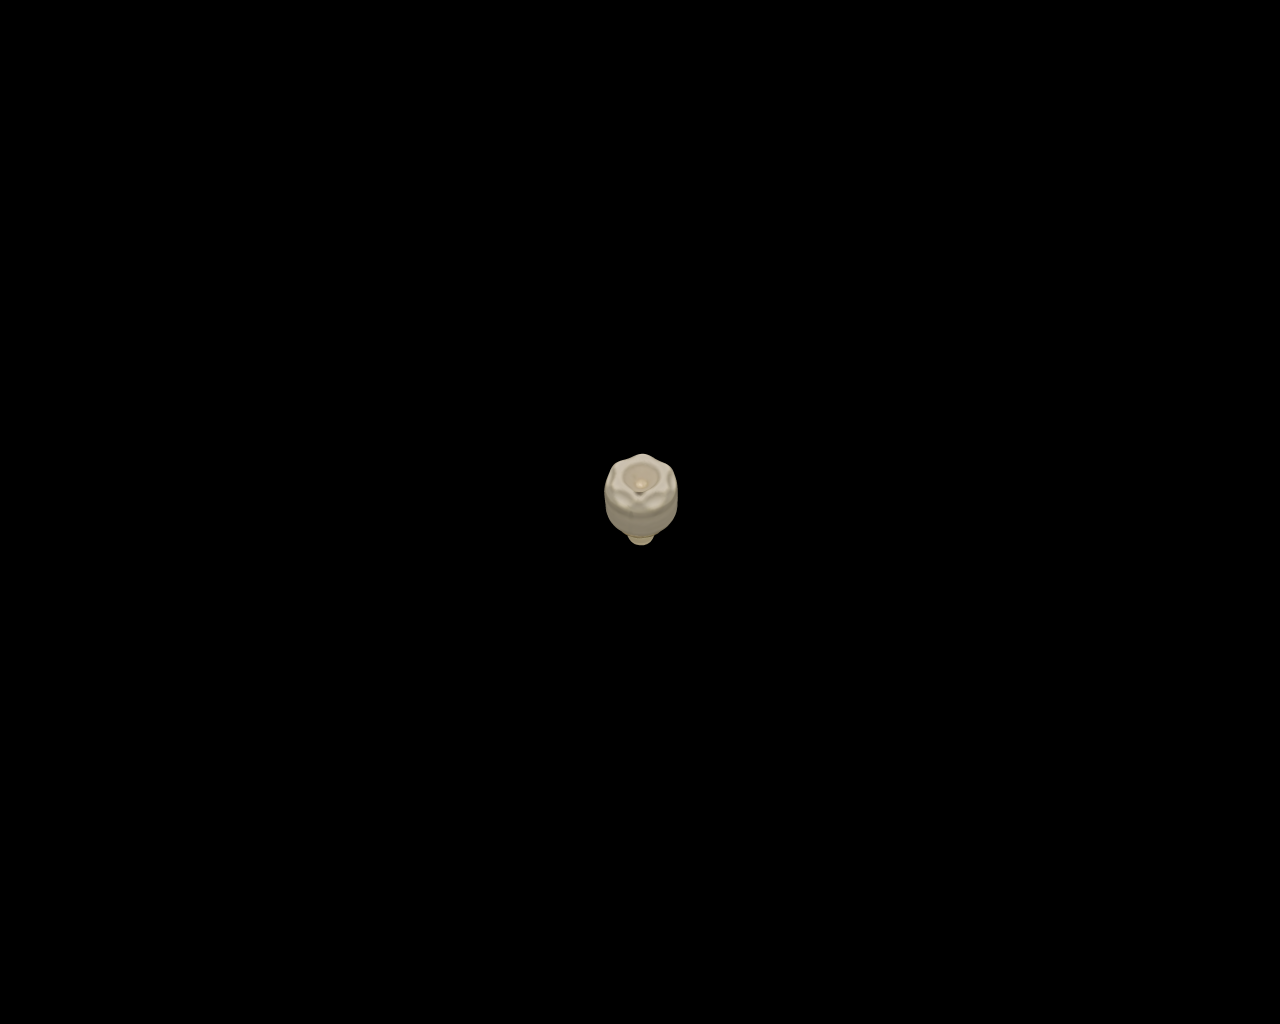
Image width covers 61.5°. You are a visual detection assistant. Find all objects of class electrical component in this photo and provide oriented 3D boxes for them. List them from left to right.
[{"bbox_3d":[0.001,-0.003,0.650,0.043,0.043,0.062,0,-39,0],"label":"electrical component"}]
